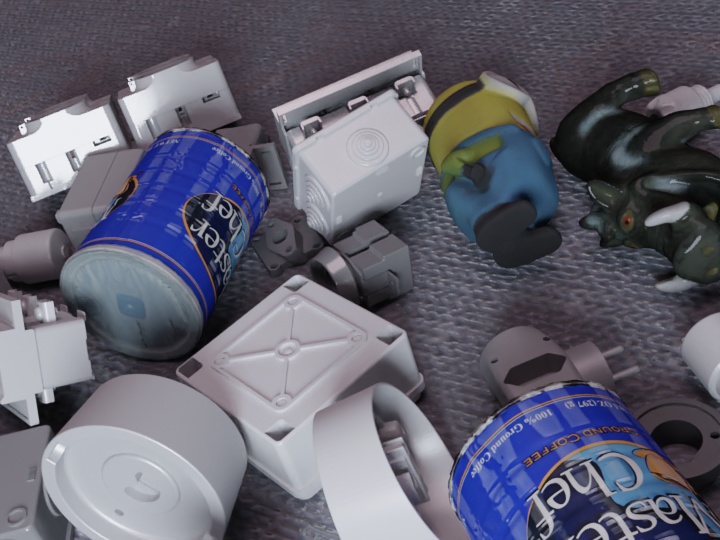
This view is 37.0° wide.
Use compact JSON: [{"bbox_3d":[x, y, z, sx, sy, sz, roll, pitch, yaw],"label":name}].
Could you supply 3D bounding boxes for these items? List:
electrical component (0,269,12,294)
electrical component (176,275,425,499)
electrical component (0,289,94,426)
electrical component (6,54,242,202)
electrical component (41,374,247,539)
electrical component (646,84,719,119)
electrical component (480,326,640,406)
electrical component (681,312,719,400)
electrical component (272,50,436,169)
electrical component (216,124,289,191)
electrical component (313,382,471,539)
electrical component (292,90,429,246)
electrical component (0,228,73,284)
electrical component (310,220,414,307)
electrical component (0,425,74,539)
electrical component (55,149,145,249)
[{"bbox_3d":[-0.298,0.041,0.796,0.050,0.055,0.089,-2,41,20],"label":"electrical component"},{"bbox_3d":[-0.037,0.068,0.660,0.109,0.056,0.109,-39,43,-25],"label":"electrical component"},{"bbox_3d":[-0.226,0.051,0.719,0.063,0.078,0.121,-11,9,-30],"label":"electrical component"},{"bbox_3d":[-0.206,-0.131,0.936,0.186,0.060,0.105,-23,17,-6],"label":"electrical component"},{"bbox_3d":[-0.116,0.107,0.607,0.108,0.108,0.060,-2,35,20],"label":"electrical component"},{"bbox_3d":[0.243,-0.120,0.795,0.061,0.035,0.035,-27,39,-15],"label":"electrical component"},{"bbox_3d":[0.119,0.065,0.612,0.079,0.043,0.077,-22,38,-5],"label":"electrical component"},{"bbox_3d":[0.209,0.057,0.589,0.040,0.040,0.078,-21,39,-3],"label":"electrical component"},{"bbox_3d":[0.000,-0.116,0.856,0.121,0.078,0.063,-24,64,-7],"label":"electrical component"},{"bbox_3d":[-0.101,-0.087,0.886,0.081,0.042,0.063,-7,36,13],"label":"electrical component"},{"bbox_3d":[0.016,0.109,0.560,0.064,0.099,0.099,-20,38,8],"label":"electrical component"},{"bbox_3d":[0.001,-0.071,0.781,0.100,0.099,0.048,-32,71,-15],"label":"electrical component"},{"bbox_3d":[-0.266,-0.009,0.857,0.078,0.040,0.040,-10,39,11],"label":"electrical component"},{"bbox_3d":[0.000,0.000,0.738,0.055,0.048,0.066,-25,38,-21],"label":"electrical component"},{"bbox_3d":[-0.221,0.145,0.645,0.100,0.048,0.099,-14,37,3],"label":"electrical component"},{"bbox_3d":[-0.193,-0.044,0.853,0.061,0.061,0.096,-7,40,13],"label":"electrical component"}]
